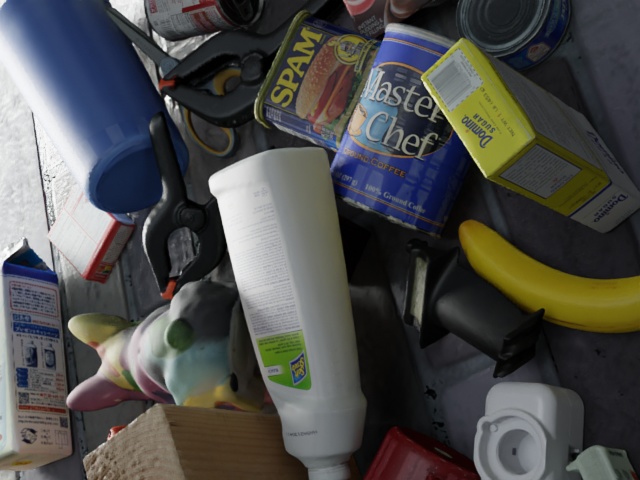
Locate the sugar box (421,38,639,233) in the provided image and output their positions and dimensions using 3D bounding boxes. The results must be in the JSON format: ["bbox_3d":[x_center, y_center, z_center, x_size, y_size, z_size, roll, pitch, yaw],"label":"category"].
[{"bbox_3d":[0.147,-0.065,0.718,0.048,0.176,0.093,-40,56,21],"label":"sugar box"}]

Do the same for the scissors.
[{"bbox_3d":[-0.125,-0.172,1.029,0.096,0.016,0.202,-35,78,15],"label":"scissors"}]

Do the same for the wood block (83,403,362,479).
[{"bbox_3d":[-0.062,0.188,0.802,0.090,0.205,0.091,-38,58,25],"label":"wood block"}]

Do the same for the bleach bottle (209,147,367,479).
[{"bbox_3d":[-0.018,0.063,0.799,0.103,0.067,0.251,-18,80,53],"label":"bleach bottle"}]

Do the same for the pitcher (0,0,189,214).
[{"bbox_3d":[-0.231,-0.137,1.082,0.145,0.149,0.243,-37,60,6],"label":"pitcher"}]

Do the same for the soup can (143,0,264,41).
[{"bbox_3d":[-0.114,-0.234,1.040,0.102,0.068,0.068,-2,77,39],"label":"soup can"}]

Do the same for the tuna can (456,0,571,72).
[{"bbox_3d":[0.150,-0.177,0.837,0.086,0.033,0.086,-11,72,36],"label":"tuna can"}]

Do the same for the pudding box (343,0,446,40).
[{"bbox_3d":[0.066,-0.229,0.890,0.114,0.039,0.090,-27,88,35],"label":"pudding box"}]

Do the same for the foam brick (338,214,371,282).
[{"bbox_3d":[-0.006,0.001,0.888,0.051,0.078,0.053,29,99,38],"label":"foam brick"}]

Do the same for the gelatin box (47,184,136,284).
[{"bbox_3d":[-0.237,-0.009,1.106,0.089,0.030,0.073,41,106,38],"label":"gelatin box"}]

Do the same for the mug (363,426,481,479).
[{"bbox_3d":[0.069,0.188,0.762,0.093,0.117,0.081,27,91,6],"label":"mug"}]

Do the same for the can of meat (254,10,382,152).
[{"bbox_3d":[0.007,-0.129,0.890,0.084,0.057,0.102,24,86,21],"label":"can of meat"}]

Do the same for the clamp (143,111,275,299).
[{"bbox_3d":[-0.107,-0.027,0.986,0.120,0.039,0.171,10,103,4],"label":"clamp"}]

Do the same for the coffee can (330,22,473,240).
[{"bbox_3d":[0.073,-0.084,0.830,0.103,0.102,0.140,26,95,40],"label":"coffee can"}]

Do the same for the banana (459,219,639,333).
[{"bbox_3d":[0.178,0.029,0.764,0.198,0.037,0.069,9,67,39],"label":"banana"}]

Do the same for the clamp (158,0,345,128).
[{"bbox_3d":[-0.048,-0.161,0.970,0.210,0.036,0.164,2,77,25],"label":"clamp"}]

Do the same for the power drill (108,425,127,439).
[{"bbox_3d":[-0.195,0.270,0.986,0.185,0.057,0.188,32,102,35],"label":"power drill"}]
